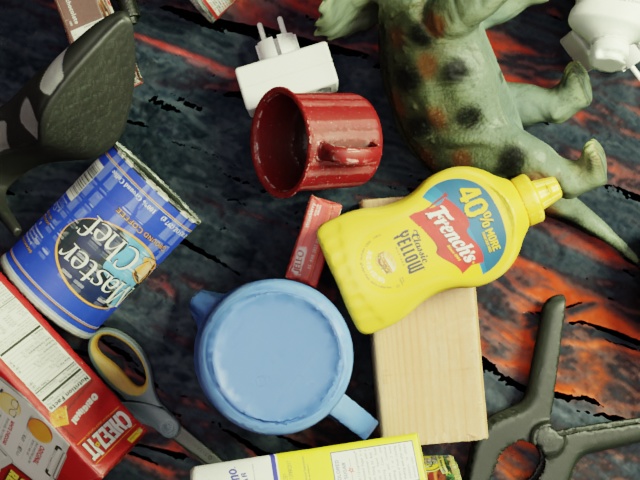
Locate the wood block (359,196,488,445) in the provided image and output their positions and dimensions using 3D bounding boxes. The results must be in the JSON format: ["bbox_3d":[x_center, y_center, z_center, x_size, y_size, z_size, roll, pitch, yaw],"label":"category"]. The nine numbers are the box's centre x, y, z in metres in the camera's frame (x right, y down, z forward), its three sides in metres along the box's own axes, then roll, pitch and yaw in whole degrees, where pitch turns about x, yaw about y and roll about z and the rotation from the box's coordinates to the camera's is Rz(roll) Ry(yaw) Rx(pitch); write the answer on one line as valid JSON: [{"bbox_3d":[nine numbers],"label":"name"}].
[{"bbox_3d":[0.087,0.066,0.920,0.091,0.090,0.206,-5,90,1],"label":"wood block"}]

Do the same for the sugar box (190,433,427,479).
[{"bbox_3d":[-0.012,0.190,0.834,0.176,0.093,0.048,-5,68,-8],"label":"sugar box"}]

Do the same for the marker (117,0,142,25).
[{"bbox_3d":[-0.182,-0.252,0.954,0.020,0.020,0.121,-14,90,0],"label":"marker"}]

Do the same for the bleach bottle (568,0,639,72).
[{"bbox_3d":[0.242,-0.263,0.899,0.102,0.068,0.251,7,76,2],"label":"bleach bottle"}]

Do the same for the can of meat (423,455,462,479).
[{"bbox_3d":[0.080,0.230,0.916,0.084,0.102,0.057,-2,118,-3],"label":"can of meat"}]

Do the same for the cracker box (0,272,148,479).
[{"bbox_3d":[-0.265,0.129,0.891,0.213,0.072,0.164,47,133,-1],"label":"cracker box"}]

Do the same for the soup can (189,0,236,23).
[{"bbox_3d":[-0.078,-0.248,0.930,0.102,0.068,0.068,-41,90,0],"label":"soup can"}]

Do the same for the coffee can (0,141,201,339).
[{"bbox_3d":[-0.187,0.000,0.914,0.103,0.103,0.140,44,90,0],"label":"coffee can"}]

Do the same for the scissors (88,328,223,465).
[{"bbox_3d":[-0.156,0.173,0.959,0.096,0.016,0.202,-35,90,2],"label":"scissors"}]

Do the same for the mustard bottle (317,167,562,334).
[{"bbox_3d":[0.100,-0.004,0.846,0.191,0.058,0.096,-23,89,1],"label":"mustard bottle"}]

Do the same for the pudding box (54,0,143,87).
[{"bbox_3d":[-0.195,-0.186,0.920,0.039,0.090,0.113,-20,91,2],"label":"pudding box"}]

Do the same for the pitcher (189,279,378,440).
[{"bbox_3d":[-0.029,0.097,0.844,0.149,0.243,0.145,-6,85,-5],"label":"pitcher"}]

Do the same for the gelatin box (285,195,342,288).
[{"bbox_3d":[-0.006,0.001,0.920,0.030,0.089,0.073,18,90,0],"label":"gelatin box"}]

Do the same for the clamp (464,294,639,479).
[{"bbox_3d":[0.196,0.163,0.947,0.210,0.036,0.164,-39,90,1],"label":"clamp"}]

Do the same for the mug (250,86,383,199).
[{"bbox_3d":[0.006,-0.081,0.897,0.081,0.117,0.093,-5,104,-34],"label":"mug"}]
